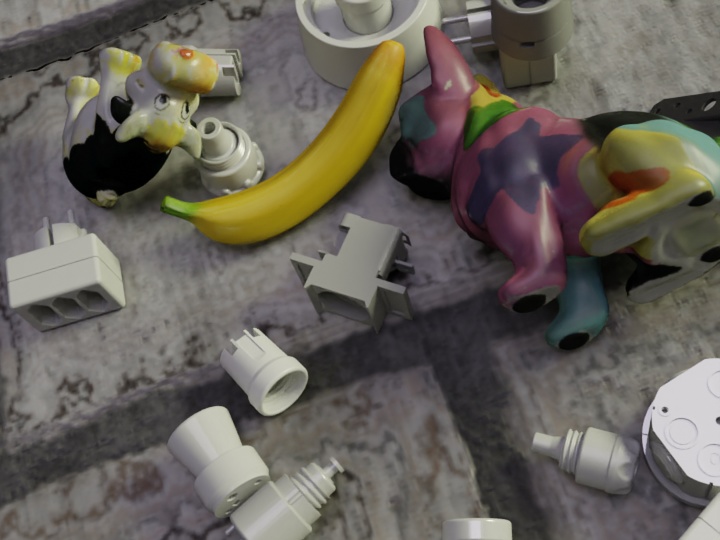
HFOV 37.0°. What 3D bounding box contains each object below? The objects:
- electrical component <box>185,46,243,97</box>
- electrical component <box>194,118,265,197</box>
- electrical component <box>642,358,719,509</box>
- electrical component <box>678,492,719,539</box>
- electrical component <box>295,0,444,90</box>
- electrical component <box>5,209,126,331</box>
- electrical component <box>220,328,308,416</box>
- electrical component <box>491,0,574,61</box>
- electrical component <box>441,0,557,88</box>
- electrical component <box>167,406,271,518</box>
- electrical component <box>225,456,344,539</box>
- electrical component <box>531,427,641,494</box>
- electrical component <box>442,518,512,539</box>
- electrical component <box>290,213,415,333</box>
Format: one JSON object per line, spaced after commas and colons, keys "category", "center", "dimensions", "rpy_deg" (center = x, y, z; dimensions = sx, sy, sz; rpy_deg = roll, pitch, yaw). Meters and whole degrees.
{"category": "electrical component", "center": [-0.113, -0.147, 0.801], "dimensions": [0.046, 0.040, 0.040], "rpy_deg": [1, 66, 5]}
{"category": "electrical component", "center": [-0.097, -0.083, 0.755], "dimensions": [0.048, 0.062, 0.048], "rpy_deg": [-5, 65, 10]}
{"category": "electrical component", "center": [0.204, 0.094, 0.617], "dimensions": [0.080, 0.051, 0.080], "rpy_deg": [-5, 65, 10]}
{"category": "electrical component", "center": [0.186, 0.169, 0.578], "dimensions": [0.047, 0.065, 0.076], "rpy_deg": [40, 79, 24]}
{"category": "electrical component", "center": [0.004, -0.192, 0.785], "dimensions": [0.108, 0.060, 0.108], "rpy_deg": [-4, 65, 9]}
{"category": "electrical component", "center": [-0.207, -0.007, 0.751], "dimensions": [0.066, 0.047, 0.076], "rpy_deg": [-16, 64, 4]}
{"category": "electrical component", "center": [-0.063, 0.065, 0.693], "dimensions": [0.040, 0.040, 0.046], "rpy_deg": [-43, 60, -9]}
{"category": "electrical component", "center": [0.112, -0.174, 0.707], "dimensions": [0.055, 0.047, 0.055], "rpy_deg": [-5, 65, 10]}
{"category": "electrical component", "center": [0.096, -0.175, 0.766], "dimensions": [0.076, 0.047, 0.083], "rpy_deg": [-8, 64, 8]}
{"category": "electrical component", "center": [-0.087, 0.119, 0.669], "dimensions": [0.045, 0.045, 0.055], "rpy_deg": [-37, 64, -6]}
{"category": "electrical component", "center": [-0.043, 0.143, 0.652], "dimensions": [0.078, 0.040, 0.040], "rpy_deg": [-41, 64, -8]}
{"category": "electrical component", "center": [0.132, 0.109, 0.635], "dimensions": [0.061, 0.035, 0.035], "rpy_deg": [13, 69, 20]}
{"category": "electrical component", "center": [0.068, 0.168, 0.619], "dimensions": [0.040, 0.040, 0.046], "rpy_deg": [-3, 71, 10]}
{"category": "electrical component", "center": [0.000, 0.000, 0.709], "dimensions": [0.081, 0.042, 0.063], "rpy_deg": [17, 67, 18]}
